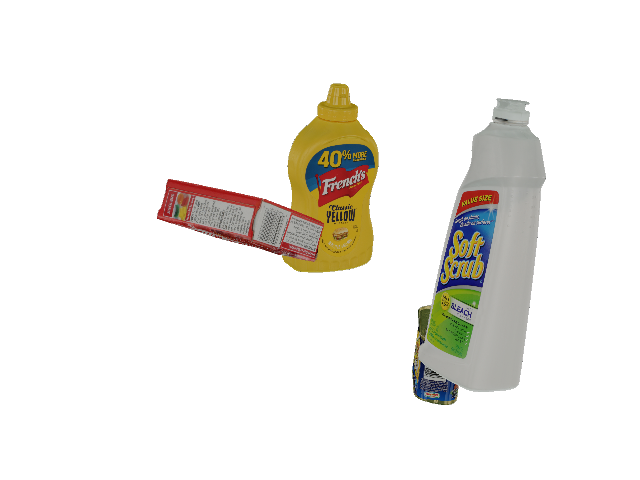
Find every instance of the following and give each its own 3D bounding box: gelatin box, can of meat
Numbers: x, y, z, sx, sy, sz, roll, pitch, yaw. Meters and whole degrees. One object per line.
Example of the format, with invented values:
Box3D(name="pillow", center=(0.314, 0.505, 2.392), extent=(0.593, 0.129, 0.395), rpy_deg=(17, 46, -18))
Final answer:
Box3D(name="gelatin box", center=(-0.050, -0.012, 0.690), extent=(0.073, 0.030, 0.089), rpy_deg=(13, -3, 28))
Box3D(name="can of meat", center=(0.140, 0.136, 1.272), extent=(0.057, 0.084, 0.102), rpy_deg=(7, 19, 2))

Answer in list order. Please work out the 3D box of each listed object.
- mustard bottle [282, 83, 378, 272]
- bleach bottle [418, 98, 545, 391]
Box3D(name="mustard bottle", center=(0.013, -0.065, 1.097), extent=(0.096, 0.192, 0.058), rpy_deg=(-5, 21, -24))
Box3D(name="bleach bottle", center=(0.147, 0.000, 0.944), extent=(0.068, 0.251, 0.103), rpy_deg=(-1, 14, -27))
